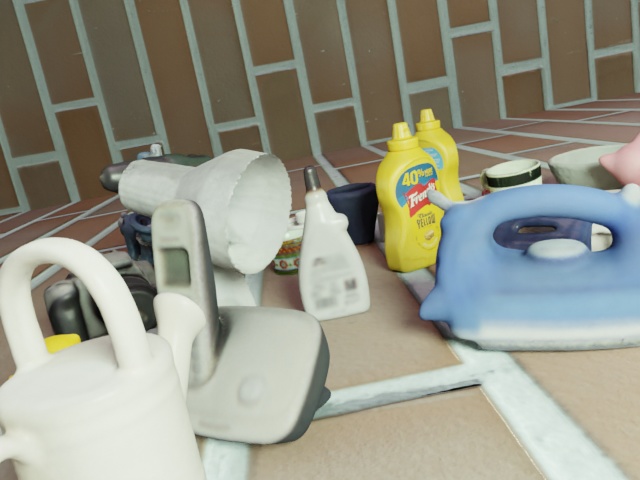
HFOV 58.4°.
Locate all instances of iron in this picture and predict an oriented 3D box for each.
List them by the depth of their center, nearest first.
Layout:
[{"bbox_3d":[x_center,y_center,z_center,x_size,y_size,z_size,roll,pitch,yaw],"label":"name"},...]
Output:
[{"bbox_3d":[0.216,0.011,0.504,0.257,0.141,0.119,-5,15,22],"label":"iron"}]

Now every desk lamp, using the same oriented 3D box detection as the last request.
[{"bbox_3d":[-0.123,0.015,0.602,0.202,0.214,0.118,-3,16,29],"label":"desk lamp"}]

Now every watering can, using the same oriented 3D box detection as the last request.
[{"bbox_3d":[-0.133,0.089,0.345,0.101,0.194,0.173,-10,14,5],"label":"watering can"}]

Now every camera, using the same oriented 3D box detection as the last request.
[{"bbox_3d":[-0.261,0.073,0.713,0.143,0.101,0.136,-18,15,-27],"label":"camera"}]

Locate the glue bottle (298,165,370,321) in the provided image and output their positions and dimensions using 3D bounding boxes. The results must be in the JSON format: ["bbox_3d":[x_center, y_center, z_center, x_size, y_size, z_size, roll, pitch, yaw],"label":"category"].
[{"bbox_3d":[0.006,0.002,0.638,0.078,0.173,0.037,-11,14,0],"label":"glue bottle"}]

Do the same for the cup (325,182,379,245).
[{"bbox_3d":[0.061,-0.044,0.951,0.091,0.095,0.118,-5,15,22],"label":"cup"}]

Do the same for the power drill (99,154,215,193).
[{"bbox_3d":[-0.187,-0.028,0.838,0.230,0.208,0.075,-23,18,-40],"label":"power drill"}]

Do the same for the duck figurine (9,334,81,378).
[{"bbox_3d":[-0.218,0.124,0.505,0.105,0.086,0.077,-20,16,-34],"label":"duck figurine"}]

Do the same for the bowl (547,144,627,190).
[{"bbox_3d":[0.465,-0.107,0.938,0.167,0.075,0.167,-10,14,3],"label":"bowl"}]

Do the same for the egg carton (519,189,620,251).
[{"bbox_3d":[0.316,-0.017,0.695,0.150,0.069,0.107,-4,15,27],"label":"egg carton"}]

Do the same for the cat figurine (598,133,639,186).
[{"bbox_3d":[0.459,-0.093,0.790,0.067,0.118,0.127,-20,17,-34],"label":"cat figurine"}]

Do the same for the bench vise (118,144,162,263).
[{"bbox_3d":[-0.301,-0.050,0.995,0.206,0.220,0.122,-5,15,24],"label":"bench vise"}]

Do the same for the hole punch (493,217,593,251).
[{"bbox_3d":[0.243,0.003,0.624,0.108,0.091,0.101,0,18,39],"label":"hole punch"}]

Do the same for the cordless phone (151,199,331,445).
[{"bbox_3d":[-0.071,0.058,0.445,0.147,0.185,0.094,-3,16,30],"label":"cordless phone"}]
